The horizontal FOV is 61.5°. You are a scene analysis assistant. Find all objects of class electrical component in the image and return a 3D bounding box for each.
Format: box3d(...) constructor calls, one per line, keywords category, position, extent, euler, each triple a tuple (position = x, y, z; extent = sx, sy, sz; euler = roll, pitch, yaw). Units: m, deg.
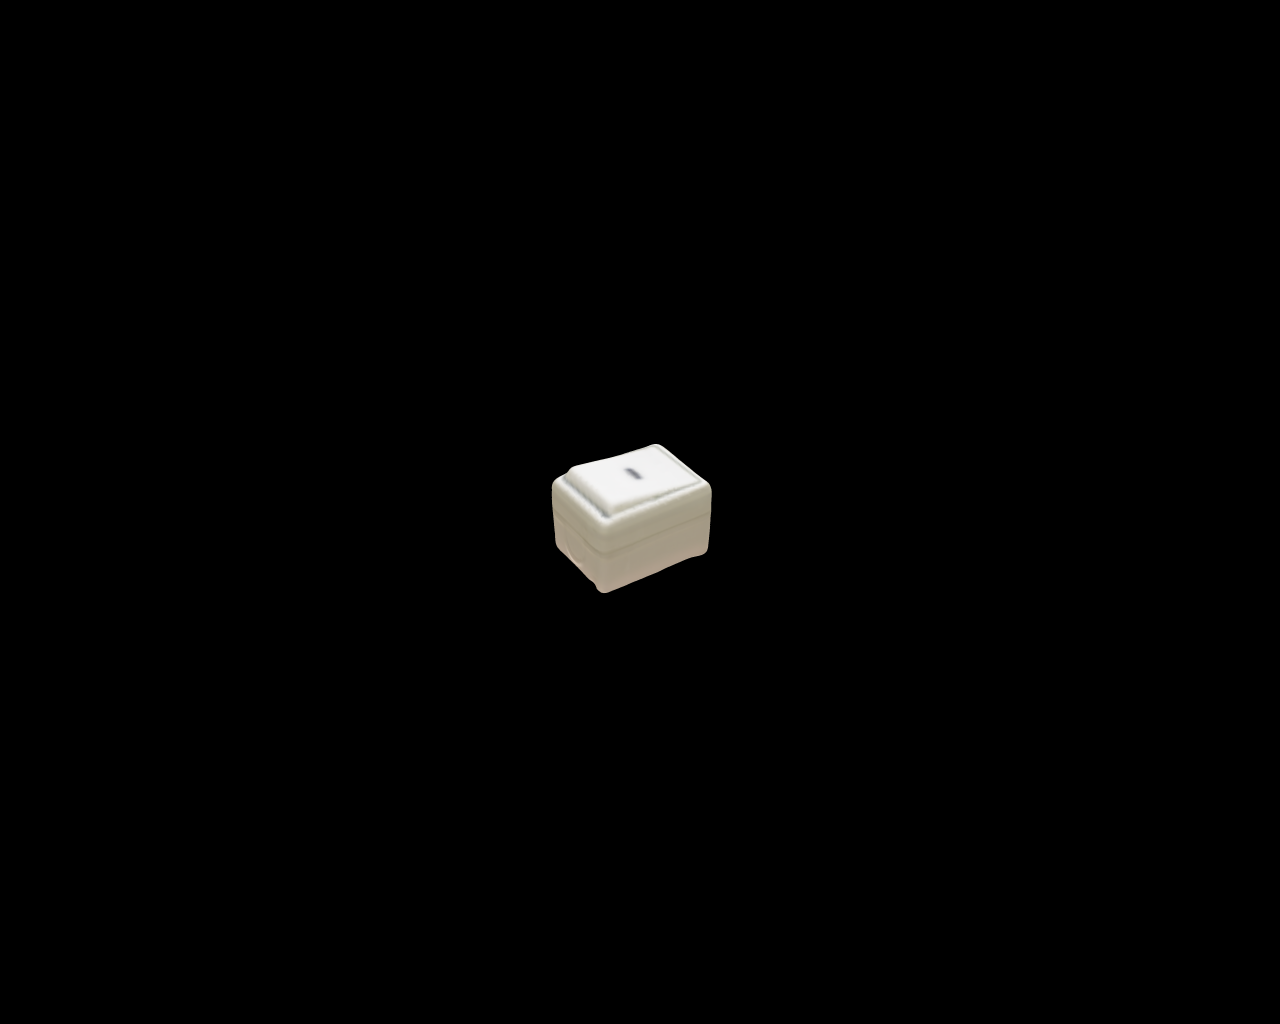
box3d(category="electrical component", position=(0.001, -0.003, 0.650), extent=(0.096, 0.061, 0.062), euler=(-21, 41, -26))
